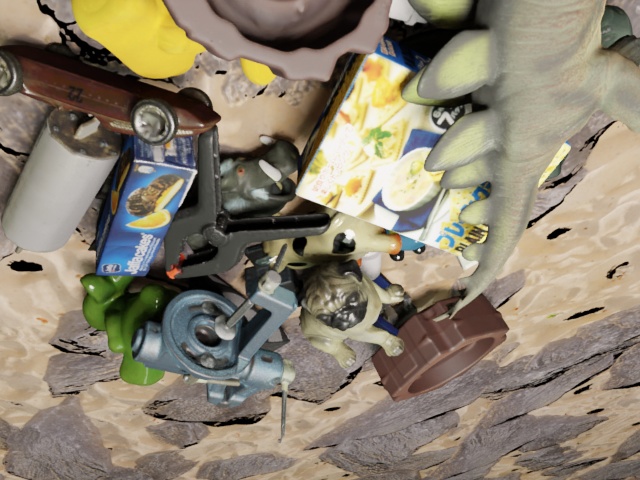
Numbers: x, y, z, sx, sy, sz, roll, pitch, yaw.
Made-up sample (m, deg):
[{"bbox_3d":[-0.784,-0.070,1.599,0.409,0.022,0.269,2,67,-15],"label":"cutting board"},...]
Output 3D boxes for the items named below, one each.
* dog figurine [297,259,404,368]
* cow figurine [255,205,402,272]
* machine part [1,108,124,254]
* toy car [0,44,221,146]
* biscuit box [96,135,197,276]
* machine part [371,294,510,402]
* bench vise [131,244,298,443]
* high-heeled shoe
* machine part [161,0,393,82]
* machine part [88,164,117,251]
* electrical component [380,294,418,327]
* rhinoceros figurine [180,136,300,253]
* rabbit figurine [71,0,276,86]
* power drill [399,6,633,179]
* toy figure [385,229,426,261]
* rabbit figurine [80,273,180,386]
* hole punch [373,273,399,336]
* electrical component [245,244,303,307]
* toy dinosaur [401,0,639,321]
[{"bbox_3d":[0.006,0.083,0.689,0.172,0.121,0.190,-21,149,27],"label":"dog figurine"},{"bbox_3d":[-0.001,-0.002,0.672,0.127,0.085,0.195,10,162,-25],"label":"cow figurine"},{"bbox_3d":[-0.281,-0.062,0.581,0.079,0.079,0.243,21,131,-32],"label":"machine part"},{"bbox_3d":[-0.187,-0.123,0.465,0.202,0.089,0.053,19,111,3],"label":"toy car"},{"bbox_3d":[-0.191,-0.036,0.569,0.059,0.063,0.202,6,143,-30],"label":"biscuit box"},{"bbox_3d":[0.202,0.182,0.919,0.201,0.087,0.201,0,138,-39],"label":"machine part"},{"bbox_3d":[-0.096,0.120,0.650,0.223,0.129,0.240,29,126,-19],"label":"bench vise"},{"bbox_3d":[-0.128,0.119,0.860,0.086,0.145,0.248,-29,166,9],"label":"high-heeled shoe"},{"bbox_3d":[-0.025,-0.195,0.357,0.179,0.056,0.179,-6,110,-18],"label":"machine part"},{"bbox_3d":[-0.238,-0.034,0.652,0.084,0.039,0.139,9,137,-36],"label":"machine part"},{"bbox_3d":[0.127,0.135,0.927,0.078,0.045,0.102,-39,143,-9],"label":"electrical component"},{"bbox_3d":[-0.098,-0.051,0.640,0.190,0.073,0.112,-29,126,25],"label":"rhinoceros figurine"},{"bbox_3d":[-0.084,-0.196,0.427,0.173,0.122,0.162,-26,142,13],"label":"rabbit figurine"},{"bbox_3d":[0.197,-0.150,0.578,0.232,0.086,0.207,-14,134,5],"label":"power drill"},{"bbox_3d":[0.115,-0.046,0.676,0.082,0.089,0.180,-41,160,-25],"label":"toy figure"},{"bbox_3d":[-0.272,0.101,0.737,0.170,0.121,0.158,12,128,30],"label":"rabbit figurine"},{"bbox_3d":[0.055,0.108,0.846,0.116,0.092,0.142,-25,142,23],"label":"hole punch"},{"bbox_3d":[-0.071,0.058,0.790,0.075,0.048,0.119,-15,142,6],"label":"electrical component"},{"bbox_3d":[0.165,-0.130,0.412,0.199,0.105,0.470,-4,117,0],"label":"toy dinosaur"}]
